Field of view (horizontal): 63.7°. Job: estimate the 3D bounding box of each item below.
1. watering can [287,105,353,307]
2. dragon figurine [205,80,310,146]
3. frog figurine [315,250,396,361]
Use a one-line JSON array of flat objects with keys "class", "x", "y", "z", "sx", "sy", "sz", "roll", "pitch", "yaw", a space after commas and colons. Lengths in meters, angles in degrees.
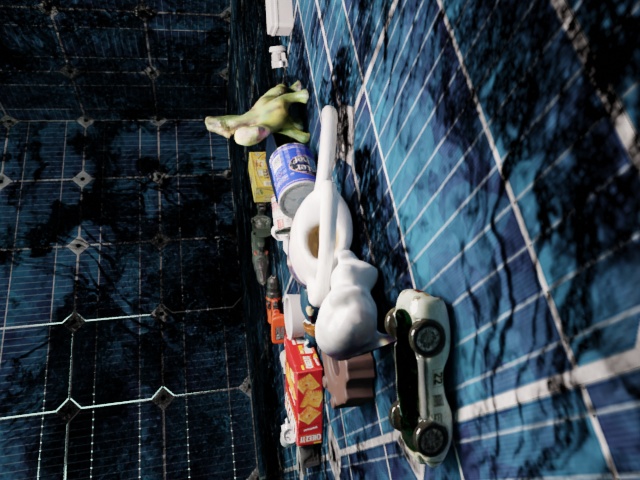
[{"class": "watering can", "x": 0.003, "y": -0.047, "z": 0.932, "sx": 0.221, "sy": 0.104, "sz": 0.353, "roll": 116, "pitch": 158, "yaw": -69}, {"class": "dragon figurine", "x": -0.158, "y": -0.312, "z": 1.253, "sx": 0.418, "sy": 0.243, "sz": 0.120, "roll": -121, "pitch": 25, "yaw": -59}, {"class": "frog figurine", "x": 0.039, "y": 0.093, "z": 0.770, "sx": 0.136, "sy": 0.122, "sz": 0.161, "roll": 64, "pitch": -174, "yaw": -74}]
